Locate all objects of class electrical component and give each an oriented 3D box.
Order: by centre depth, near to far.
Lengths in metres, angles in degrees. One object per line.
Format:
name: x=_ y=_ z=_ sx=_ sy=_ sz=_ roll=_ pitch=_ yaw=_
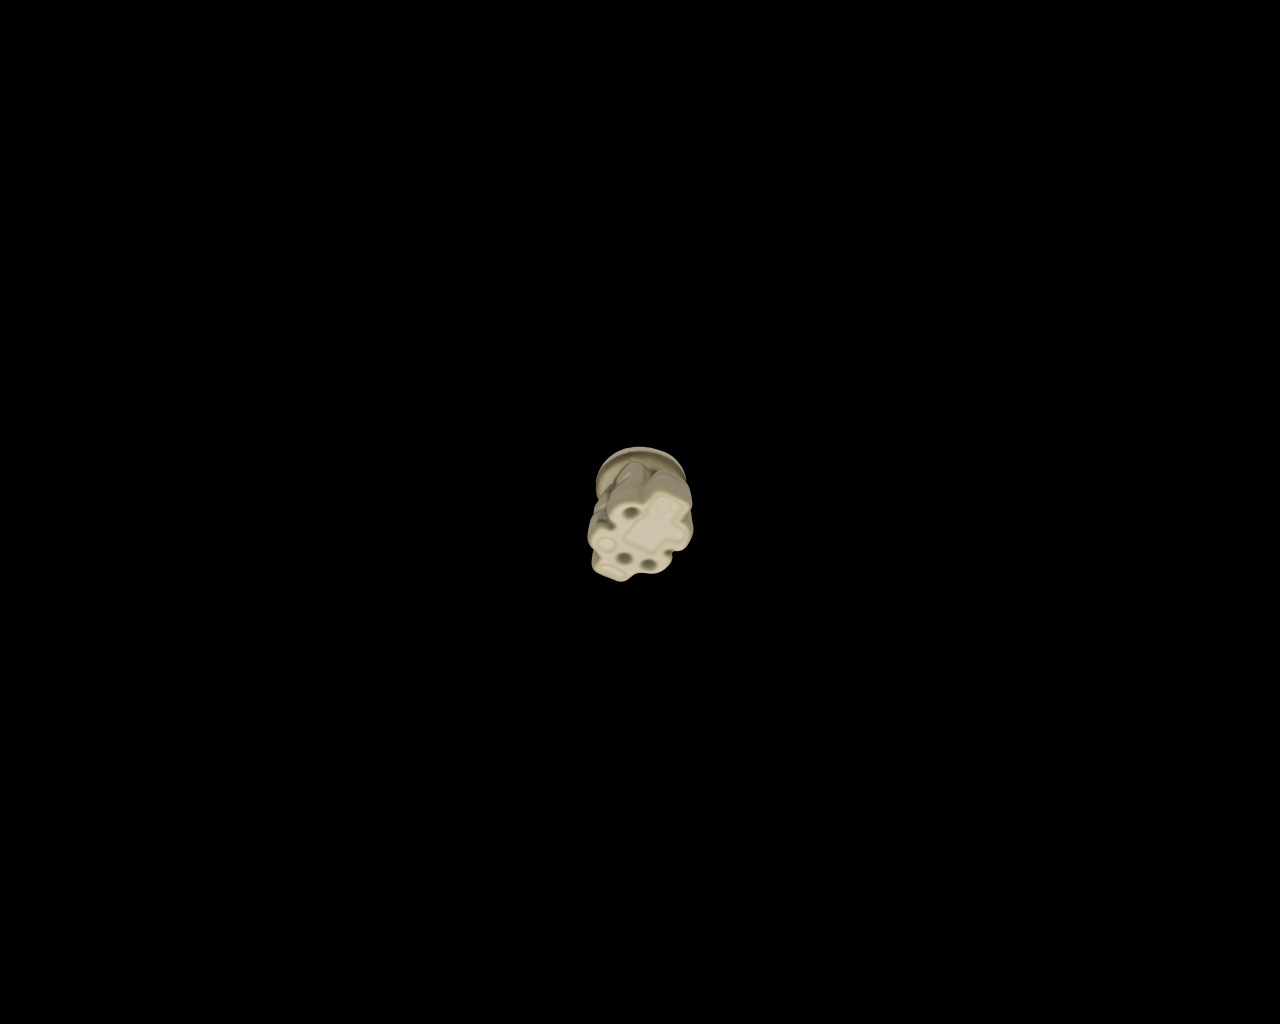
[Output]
electrical component: x=0.001 y=-0.003 z=0.650 sx=0.058 sy=0.057 sz=0.078 roll=25 pitch=-54 yaw=-20
